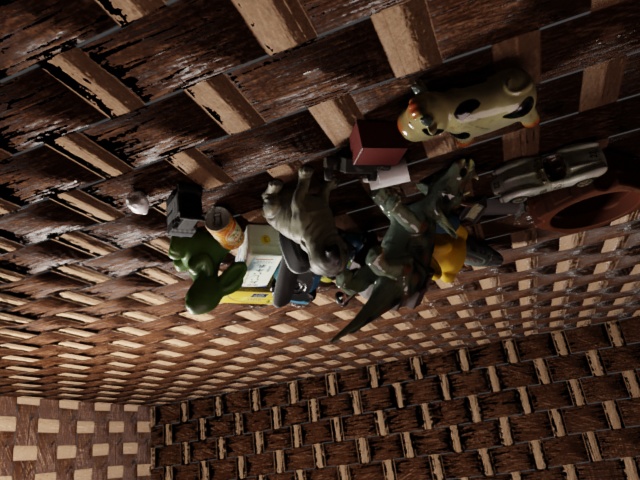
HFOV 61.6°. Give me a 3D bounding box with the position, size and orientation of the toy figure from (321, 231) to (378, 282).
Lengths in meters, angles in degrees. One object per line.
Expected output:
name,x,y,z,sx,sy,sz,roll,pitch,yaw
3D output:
toy figure,0.054,0.037,1.244,0.180,0.089,0.082,-23,145,37

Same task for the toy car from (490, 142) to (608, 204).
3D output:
toy car,0.421,-0.124,0.997,0.202,0.073,0.056,-15,160,16

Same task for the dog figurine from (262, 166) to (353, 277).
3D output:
dog figurine,-0.033,-0.012,0.967,0.121,0.190,0.172,11,152,-37

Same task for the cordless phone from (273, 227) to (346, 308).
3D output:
cordless phone,-0.031,0.052,1.107,0.146,0.089,0.184,-18,131,-52

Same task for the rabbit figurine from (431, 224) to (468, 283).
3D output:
rabbit figurine,0.240,0.022,1.226,0.173,0.162,0.122,31,151,-31

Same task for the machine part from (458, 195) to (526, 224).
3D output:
machine part,0.374,-0.068,1.167,0.139,0.039,0.084,-4,149,-5

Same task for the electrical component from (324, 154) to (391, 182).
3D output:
electrical component,0.058,-0.119,0.903,0.102,0.045,0.078,-2,-163,-23

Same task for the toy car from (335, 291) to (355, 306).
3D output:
toy car,0.090,0.086,1.294,0.089,0.053,0.202,-44,-177,32

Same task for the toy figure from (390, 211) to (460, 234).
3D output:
toy figure,0.222,-0.044,1.149,0.154,0.058,0.064,5,148,-19

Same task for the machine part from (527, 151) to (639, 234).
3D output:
machine part,0.548,-0.093,1.098,0.201,0.087,0.201,8,152,-30

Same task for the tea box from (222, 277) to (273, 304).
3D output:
tea box,-0.170,0.121,1.399,0.169,0.068,0.098,6,154,-28

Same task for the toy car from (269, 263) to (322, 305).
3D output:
toy car,-0.049,0.065,1.220,0.109,0.103,0.161,13,131,-7

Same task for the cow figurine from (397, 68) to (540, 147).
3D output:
cow figurine,0.206,-0.187,0.767,0.195,0.085,0.127,-13,163,20

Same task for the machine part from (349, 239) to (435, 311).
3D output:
machine part,0.146,0.067,1.110,0.179,0.179,0.056,0,129,-18

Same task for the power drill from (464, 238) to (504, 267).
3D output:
power drill,0.348,0.062,1.413,0.207,0.086,0.232,-20,154,36

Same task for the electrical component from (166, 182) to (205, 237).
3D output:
electrical component,-0.250,-0.045,0.971,0.048,0.075,0.119,6,156,-33

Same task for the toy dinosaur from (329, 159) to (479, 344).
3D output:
toy dinosaur,0.155,0.028,0.997,0.192,0.404,0.131,28,173,-26

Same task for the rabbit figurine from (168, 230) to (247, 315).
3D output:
rabbit figurine,-0.238,0.076,1.135,0.159,0.170,0.121,-1,157,-15
